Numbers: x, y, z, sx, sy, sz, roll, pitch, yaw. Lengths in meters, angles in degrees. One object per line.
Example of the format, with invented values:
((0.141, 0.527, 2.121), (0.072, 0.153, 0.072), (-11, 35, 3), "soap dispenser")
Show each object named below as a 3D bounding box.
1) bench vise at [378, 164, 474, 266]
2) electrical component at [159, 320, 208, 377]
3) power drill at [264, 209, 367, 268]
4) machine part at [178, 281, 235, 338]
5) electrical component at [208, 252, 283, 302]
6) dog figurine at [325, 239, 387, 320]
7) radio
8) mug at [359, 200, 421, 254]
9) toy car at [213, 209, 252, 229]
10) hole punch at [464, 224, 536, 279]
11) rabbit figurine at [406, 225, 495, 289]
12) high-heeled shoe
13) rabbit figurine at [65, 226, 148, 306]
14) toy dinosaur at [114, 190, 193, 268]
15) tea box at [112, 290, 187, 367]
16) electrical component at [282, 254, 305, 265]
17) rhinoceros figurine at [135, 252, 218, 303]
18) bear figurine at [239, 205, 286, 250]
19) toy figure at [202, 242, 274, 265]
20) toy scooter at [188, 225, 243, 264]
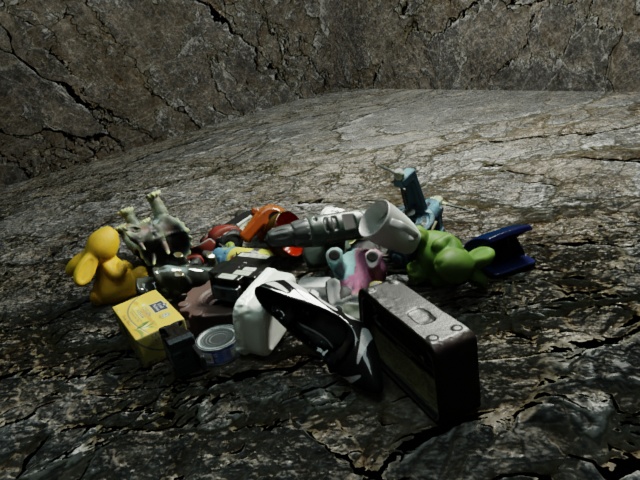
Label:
((0.213, -0.068, 1.192), (0.223, 0.240, 0.129), (-41, 39, -24), "bench vise")
((-0.240, 0.199, 0.946), (0.048, 0.074, 0.119), (-20, 28, -24), "electrical component")
((-0.002, -0.004, 1.163), (0.232, 0.207, 0.086), (-13, 69, -5), "power drill")
((-0.199, 0.133, 1.100), (0.179, 0.056, 0.179), (-7, 23, 3), "machine part")
((-0.154, 0.076, 1.077), (0.115, 0.058, 0.134), (4, 25, 28), "electrical component")
((0.082, 0.086, 1.052), (0.109, 0.191, 0.219), (-3, -9, 11), "dog figurine")
((0.142, 0.157, 0.817), (0.073, 0.131, 0.230), (-17, 25, -21), "radio")
((0.146, -0.018, 1.014), (0.110, 0.107, 0.081), (1, 65, 57), "mug")
((-0.230, -0.039, 1.501), (0.074, 0.056, 0.202), (-4, 22, 30), "toy car")
((0.371, 0.011, 1.117), (0.142, 0.092, 0.116), (-20, 22, -13), "hole punch")
((0.252, 0.051, 1.040), (0.159, 0.121, 0.170), (12, 8, -3), "rabbit figurine")
((-0.005, 0.146, 0.853), (0.145, 0.086, 0.249), (21, 15, -40), "high-heeled shoe")
((-0.502, 0.055, 1.249), (0.162, 0.173, 0.122), (-20, 29, -32), "rabbit figurine")
((-0.410, 0.012, 1.330), (0.131, 0.192, 0.404), (-28, -8, -22), "toy dinosaur")
((-0.332, 0.169, 1.055), (0.098, 0.068, 0.170), (-25, 27, -29), "tea box")
((-0.047, 0.032, 1.309), (0.094, 0.021, 0.063), (-29, 29, -34), "electrical component")
((-0.307, 0.087, 1.185), (0.190, 0.112, 0.073), (-6, 51, -24), "rhinoceros figurine")
((-0.141, -0.029, 1.399), (0.132, 0.120, 0.196), (-63, 11, -11), "bear figurine")
((-0.188, 0.049, 1.254), (0.180, 0.082, 0.089), (2, 28, 30), "toy figure")
((-0.289, 0.015, 1.365), (0.184, 0.075, 0.135), (-35, 32, -16), "toy scooter")
